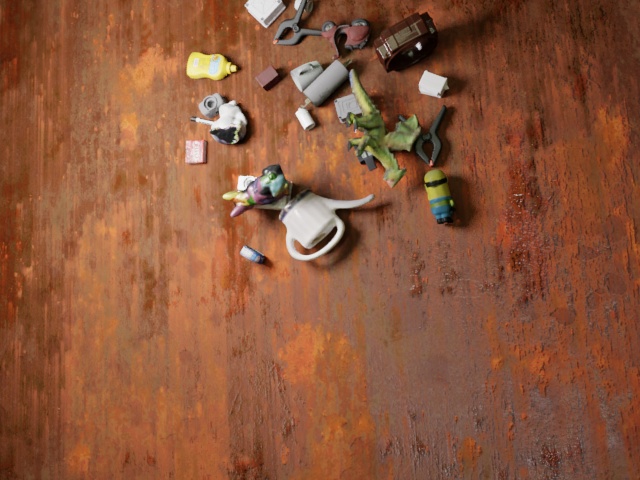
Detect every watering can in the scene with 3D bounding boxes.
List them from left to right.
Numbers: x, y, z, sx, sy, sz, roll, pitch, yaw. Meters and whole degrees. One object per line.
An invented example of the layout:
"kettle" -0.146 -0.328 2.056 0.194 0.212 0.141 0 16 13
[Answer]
"watering can" 0.005 -0.089 1.770 0.347 0.103 0.226 -44 76 2

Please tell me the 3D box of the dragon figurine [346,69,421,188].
"dragon figurine" 0.217 -0.379 1.731 0.243 0.121 0.413 1 83 -8

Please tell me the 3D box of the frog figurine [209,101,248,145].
"frog figurine" -0.337 -0.433 1.909 0.136 0.120 0.163 -23 43 18
